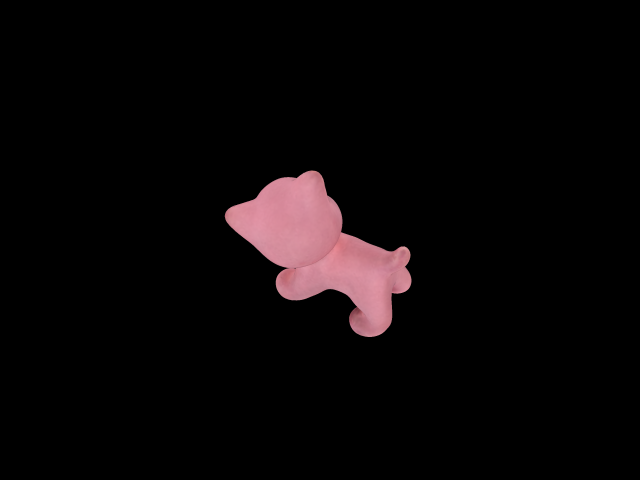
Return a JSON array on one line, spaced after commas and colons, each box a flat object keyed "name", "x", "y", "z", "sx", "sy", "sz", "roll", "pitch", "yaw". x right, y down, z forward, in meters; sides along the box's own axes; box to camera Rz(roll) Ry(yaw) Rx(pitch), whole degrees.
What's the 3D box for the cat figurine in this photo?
[{"name": "cat figurine", "x": 0.004, "y": 0.001, "z": 0.400, "sx": 0.127, "sy": 0.118, "sz": 0.067, "roll": 21, "pitch": 62, "yaw": 12}]
